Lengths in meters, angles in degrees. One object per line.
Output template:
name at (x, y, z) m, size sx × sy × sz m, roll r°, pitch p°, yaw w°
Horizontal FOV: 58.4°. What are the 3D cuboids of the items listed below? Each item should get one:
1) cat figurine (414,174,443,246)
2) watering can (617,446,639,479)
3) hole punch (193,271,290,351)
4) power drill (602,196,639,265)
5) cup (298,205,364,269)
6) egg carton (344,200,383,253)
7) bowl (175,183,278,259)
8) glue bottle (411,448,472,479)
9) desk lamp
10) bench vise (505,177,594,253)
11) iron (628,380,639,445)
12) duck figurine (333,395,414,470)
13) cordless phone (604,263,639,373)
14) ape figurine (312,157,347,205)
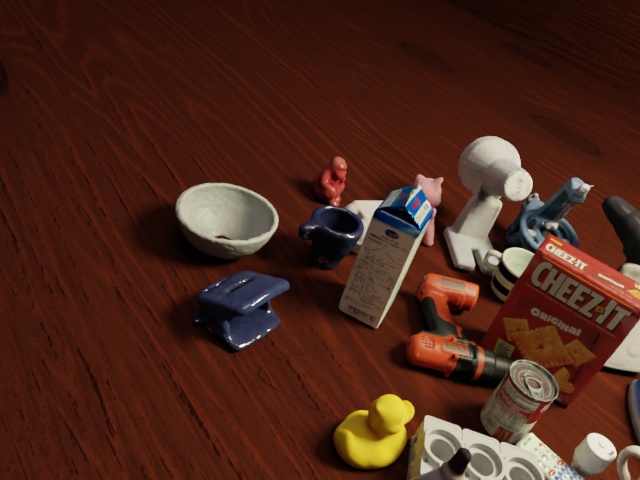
cat figurine at (0.212, -0.071, 1.143) m, size 0.067 × 0.118 × 0.128 m, roll 14°, pitch 35°, yaw -6°
watering can at (0.446, 0.306, 0.673) m, size 0.172 × 0.194 × 0.101 m, roll 24°, pitch 35°, yaw 8°
hole punch at (-0.112, 0.085, 0.809) m, size 0.101 × 0.091 × 0.109 m, roll 35°, pitch 38°, yaw 22°
power drill at (0.564, 0.062, 1.044) m, size 0.076 × 0.208 × 0.229 m, roll -11°, pitch 45°, yaw -35°
cup at (0.009, 0.003, 0.970) m, size 0.118 × 0.095 × 0.091 m, roll -8°, pitch 43°, yaw -33°
egg carton at (0.111, -0.023, 1.075) m, size 0.151 × 0.069 × 0.107 m, roll -2°, pitch 40°, yaw -27°
bowl at (-0.157, -0.020, 0.945) m, size 0.167 × 0.075 × 0.167 m, roll 12°, pitch 36°, yaw -9°
glue bottle at (0.118, 0.270, 0.592) m, size 0.037 × 0.173 × 0.078 m, roll 5°, pitch 37°, yaw -18°
desk lamp at (0.329, -0.073, 1.116) m, size 0.118 × 0.213 × 0.203 m, roll 11°, pitch 36°, yaw -10°
bench vise at (0.440, -0.048, 1.126) m, size 0.122 × 0.220 × 0.207 m, roll 4°, pitch 37°, yaw -19°
iron at (0.542, 0.265, 0.817) m, size 0.119 × 0.141 × 0.258 m, roll 10°, pitch 36°, yaw -11°
duck figurine at (0.071, 0.227, 0.704) m, size 0.105 × 0.086 × 0.077 m, roll -6°, pitch 42°, yaw -31°
cordless phone at (0.514, 0.128, 0.952) m, size 0.148 × 0.185 × 0.094 m, roll 12°, pitch 36°, yaw -9°
ape figurine at (0.027, -0.124, 1.153) m, size 0.076 × 0.092 × 0.078 m, roll 37°, pitch 39°, yaw 25°
